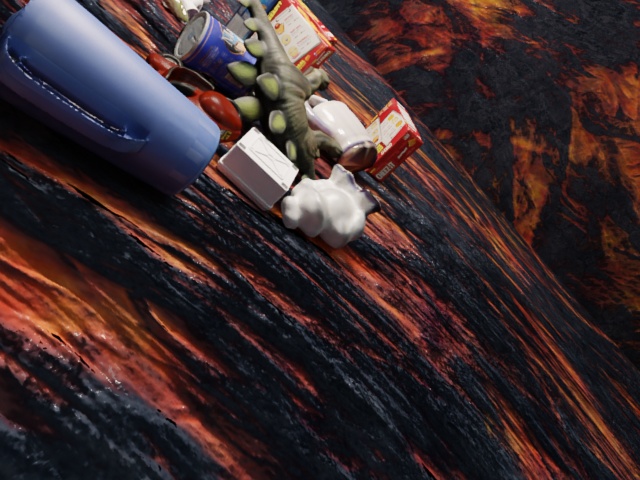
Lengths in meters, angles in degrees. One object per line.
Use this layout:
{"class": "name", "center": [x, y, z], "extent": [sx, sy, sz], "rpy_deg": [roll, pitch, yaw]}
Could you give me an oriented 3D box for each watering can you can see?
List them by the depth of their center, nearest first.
{"class": "watering can", "center": [0.067, -0.266, 1.287], "extent": [0.227, 0.103, 0.348], "rpy_deg": [56, 25, 16]}

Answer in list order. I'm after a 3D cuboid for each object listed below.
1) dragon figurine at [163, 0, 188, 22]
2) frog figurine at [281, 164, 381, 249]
{"class": "dragon figurine", "center": [-0.427, -0.543, 0.921], "extent": [0.245, 0.120, 0.414], "rpy_deg": [-23, 70, -48]}
{"class": "frog figurine", "center": [0.003, -0.044, 0.880], "extent": [0.161, 0.121, 0.138], "rpy_deg": [-31, 88, -31]}
